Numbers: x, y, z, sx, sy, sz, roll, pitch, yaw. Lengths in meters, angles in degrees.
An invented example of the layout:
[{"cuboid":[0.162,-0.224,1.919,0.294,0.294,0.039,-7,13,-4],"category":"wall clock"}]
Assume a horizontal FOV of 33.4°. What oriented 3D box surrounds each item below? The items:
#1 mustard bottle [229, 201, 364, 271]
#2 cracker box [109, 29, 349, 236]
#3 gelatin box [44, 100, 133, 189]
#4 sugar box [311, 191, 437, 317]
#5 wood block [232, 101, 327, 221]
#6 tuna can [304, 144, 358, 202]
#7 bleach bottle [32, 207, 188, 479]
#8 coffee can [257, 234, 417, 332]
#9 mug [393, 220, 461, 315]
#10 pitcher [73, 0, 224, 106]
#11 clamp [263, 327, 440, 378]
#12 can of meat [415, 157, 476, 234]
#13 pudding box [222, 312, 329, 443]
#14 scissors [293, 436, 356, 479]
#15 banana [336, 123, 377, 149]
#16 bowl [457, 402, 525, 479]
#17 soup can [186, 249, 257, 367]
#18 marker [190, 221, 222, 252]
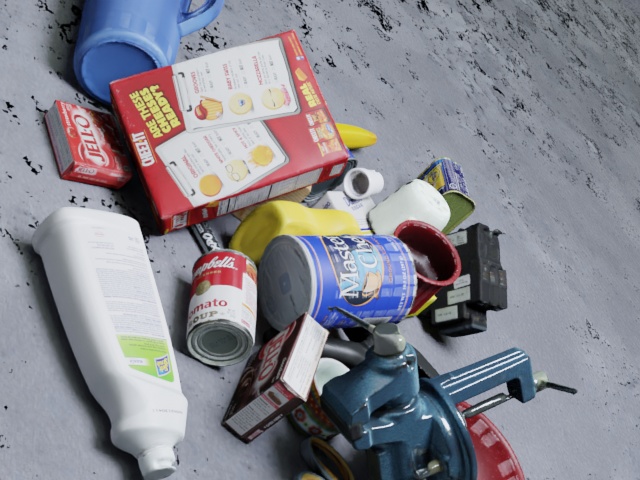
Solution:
[{"cuboid":[-0.008,0.002,1.234,0.191,0.096,0.058,6,49,-48],"category":"mustard bottle"},{"cuboid":[-0.099,-0.117,1.152,0.213,0.072,0.164,-19,75,-13],"category":"cracker box"},{"cuboid":[-0.243,-0.099,1.120,0.073,0.030,0.089,11,46,-45],"category":"gelatin box"},{"cuboid":[0.066,0.018,1.361,0.093,0.048,0.176,-2,53,-53],"category":"sugar box"},{"cuboid":[-0.061,-0.114,1.306,0.090,0.091,0.206,35,33,-18],"category":"wood block"},{"cuboid":[0.005,-0.088,1.364,0.034,0.086,0.086,53,31,14],"category":"tuna can"},{"cuboid":[-0.181,0.093,0.950,0.102,0.068,0.251,9,50,-44],"category":"bleach bottle"},{"cuboid":[0.018,0.045,1.146,0.140,0.103,0.103,0,54,-35],"category":"coffee can"},{"cuboid":[0.098,0.038,1.258,0.117,0.082,0.093,-13,63,-42],"category":"mug"},{"cuboid":[-0.206,-0.268,1.254,0.144,0.149,0.243,31,38,-27],"category":"pitcher"},{"cuboid":[0.045,0.126,1.175,0.210,0.036,0.164,35,31,15],"category":"clamp"},{"cuboid":[0.165,-0.056,1.515,0.057,0.102,0.084,29,33,-28],"category":"can of meat"},{"cuboid":[-0.042,0.134,1.047,0.039,0.090,0.113,40,32,-14],"category":"pudding box"},{"cuboid":[0.042,0.282,1.055,0.202,0.016,0.096,51,30,6],"category":"scissors"},{"cuboid":[0.017,-0.137,1.466,0.070,0.037,0.197,23,16,16],"category":"banana"},{"cuboid":[0.157,0.257,1.189,0.162,0.055,0.162,32,34,-25],"category":"bowl"},{"cuboid":[-0.098,0.068,1.074,0.068,0.069,0.102,31,35,-26],"category":"soup can"},{"cuboid":[-0.117,0.011,1.164,0.020,0.020,0.121,-5,59,-53],"category":"marker"}]
